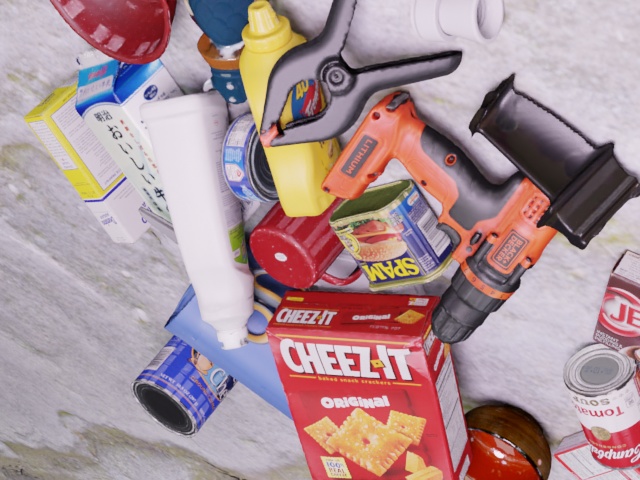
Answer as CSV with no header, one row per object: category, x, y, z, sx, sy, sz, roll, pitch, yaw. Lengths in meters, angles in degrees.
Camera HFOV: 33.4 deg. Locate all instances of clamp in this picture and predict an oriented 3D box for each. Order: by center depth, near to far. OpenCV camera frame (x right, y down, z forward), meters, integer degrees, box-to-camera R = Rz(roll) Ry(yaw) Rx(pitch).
clamp,0.012,-0.143,0.840,0.171,0.039,0.120,-32,97,10

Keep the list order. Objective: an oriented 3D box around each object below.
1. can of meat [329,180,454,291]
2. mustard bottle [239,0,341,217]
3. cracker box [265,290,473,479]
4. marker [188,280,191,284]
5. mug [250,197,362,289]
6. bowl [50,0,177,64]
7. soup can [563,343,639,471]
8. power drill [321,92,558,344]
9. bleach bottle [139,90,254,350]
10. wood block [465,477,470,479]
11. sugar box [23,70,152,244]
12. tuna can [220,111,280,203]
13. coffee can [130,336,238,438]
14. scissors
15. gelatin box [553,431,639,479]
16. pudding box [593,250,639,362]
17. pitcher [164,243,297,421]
can of meat,0.068,-0.005,1.004,0.102,0.057,0.084,-12,118,50
mustard bottle,-0.028,-0.119,0.924,0.058,0.096,0.191,-1,132,20
cracker box,0.052,0.156,1.066,0.164,0.072,0.213,1,125,24
marker,-0.113,0.086,1.324,0.121,0.020,0.020,43,147,-5
mug,-0.007,0.001,1.060,0.117,0.081,0.093,39,147,2
bowl,-0.185,-0.242,0.969,0.162,0.055,0.162,26,145,20
soup can,0.269,0.153,0.982,0.069,0.068,0.102,5,133,42
power drill,0.097,-0.021,0.905,0.187,0.057,0.185,36,118,5
bleach bottle,-0.108,-0.015,1.034,0.068,0.102,0.251,-8,99,15
wood block,0.173,0.328,1.266,0.207,0.090,0.090,1,131,43
sugar box,-0.233,-0.090,1.164,0.048,0.093,0.176,2,131,44
tuna can,-0.053,-0.078,1.008,0.034,0.086,0.086,7,135,37
coffee can,-0.155,0.163,1.345,0.103,0.140,0.103,26,145,20
scissors,-0.108,0.044,1.107,0.201,0.016,0.096,21,106,-9
gelatin box,0.292,0.224,1.079,0.073,0.030,0.089,42,148,-1
pudding box,0.290,0.069,0.886,0.114,0.039,0.090,24,143,22
pitcher,-0.050,0.123,1.212,0.243,0.145,0.149,40,-172,-7
